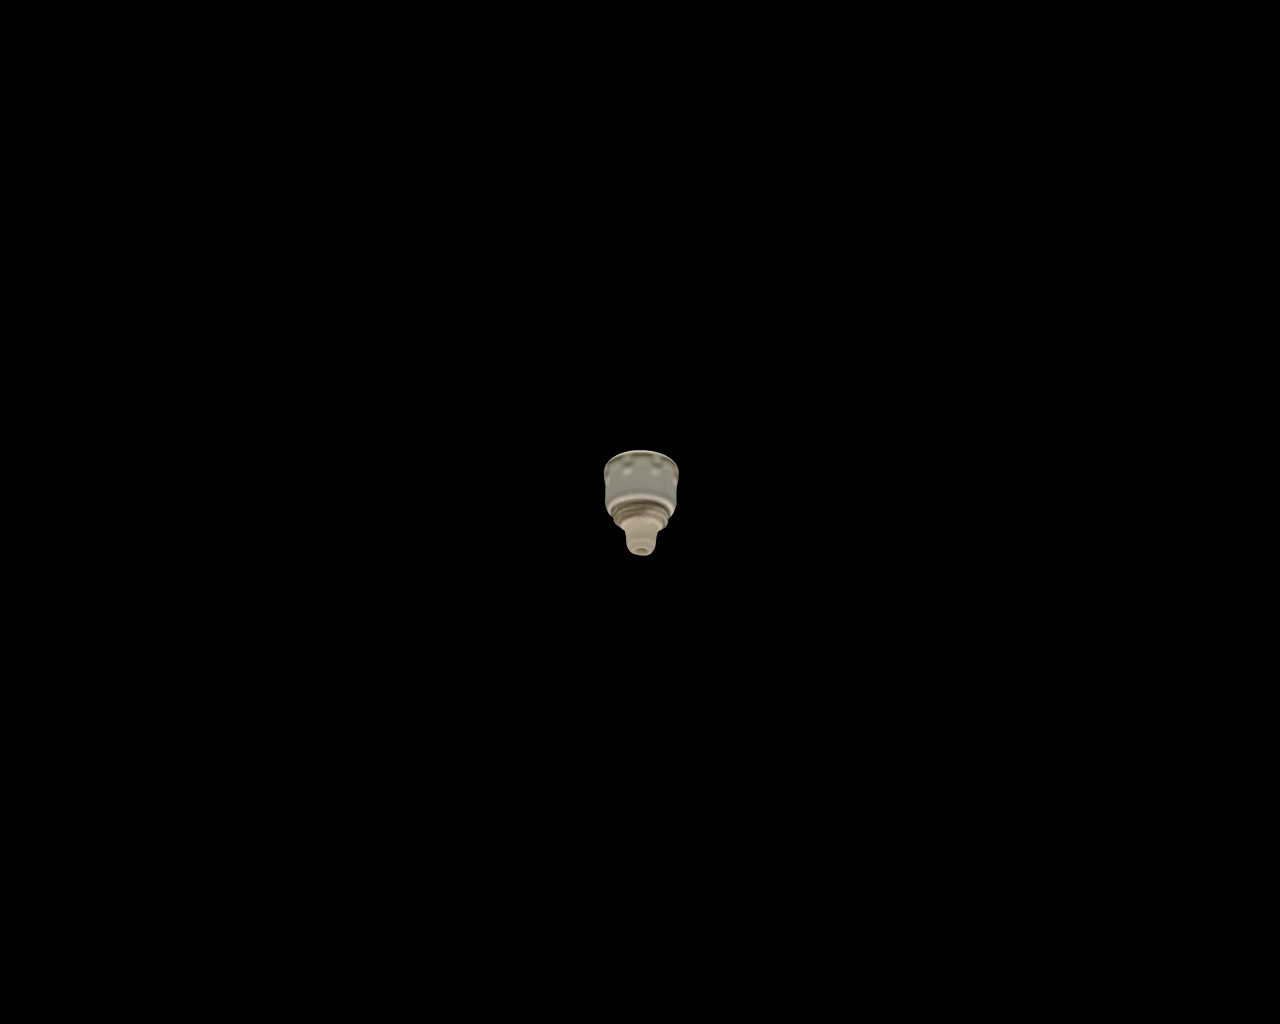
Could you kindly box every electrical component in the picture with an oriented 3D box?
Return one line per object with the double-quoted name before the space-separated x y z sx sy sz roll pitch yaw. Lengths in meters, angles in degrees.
"electrical component" 0.001 -0.003 0.650 0.048 0.062 0.048 0 -28 0
